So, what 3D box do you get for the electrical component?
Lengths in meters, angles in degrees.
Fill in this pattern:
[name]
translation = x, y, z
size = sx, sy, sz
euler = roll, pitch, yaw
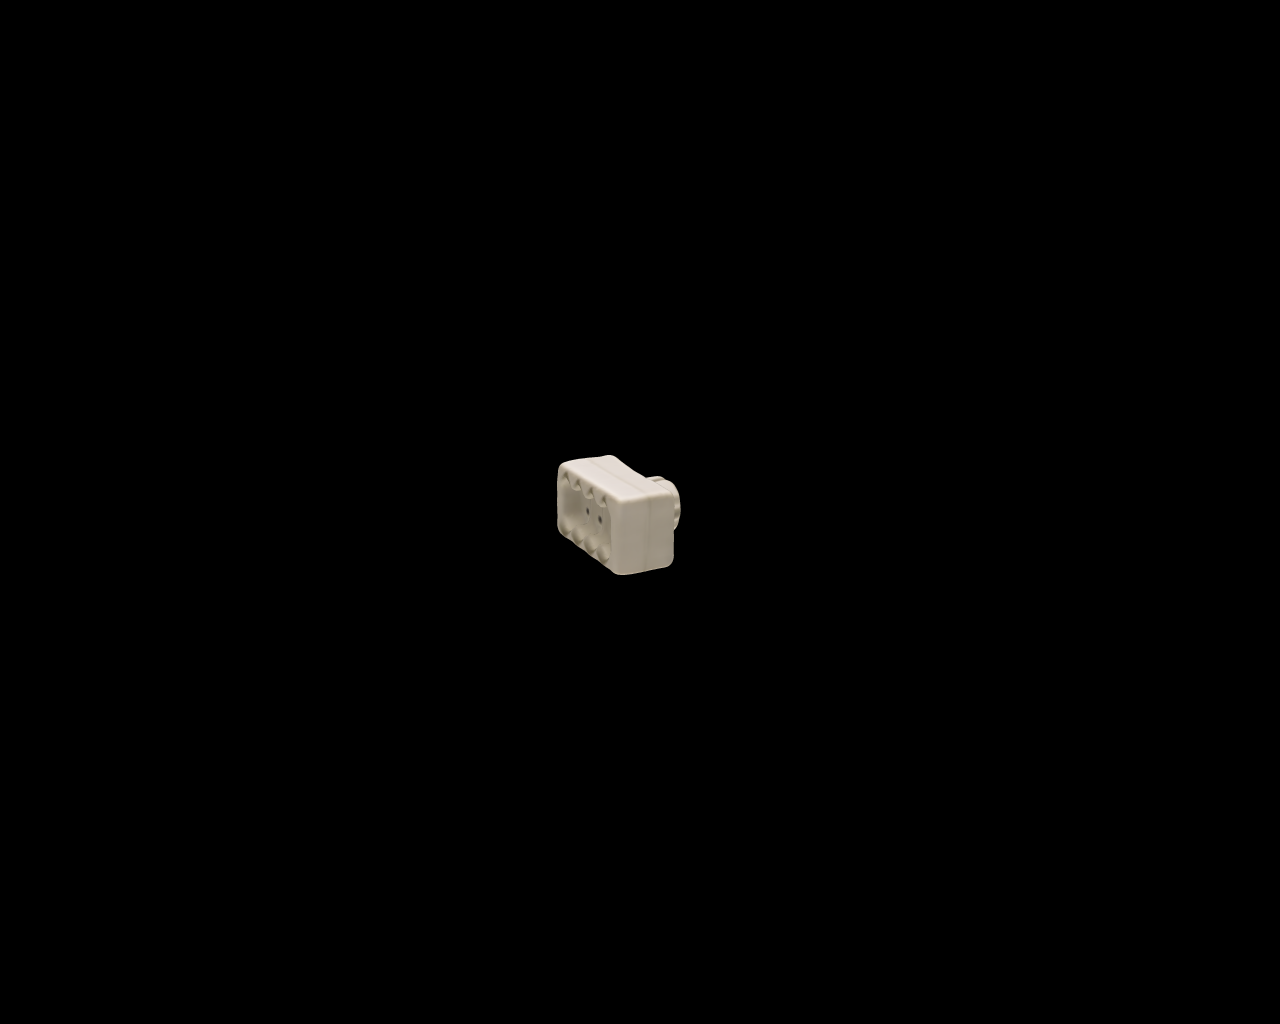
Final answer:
[electrical component]
translation = 0.001, -0.003, 0.650
size = 0.076, 0.047, 0.083
euler = -10, 23, -26
